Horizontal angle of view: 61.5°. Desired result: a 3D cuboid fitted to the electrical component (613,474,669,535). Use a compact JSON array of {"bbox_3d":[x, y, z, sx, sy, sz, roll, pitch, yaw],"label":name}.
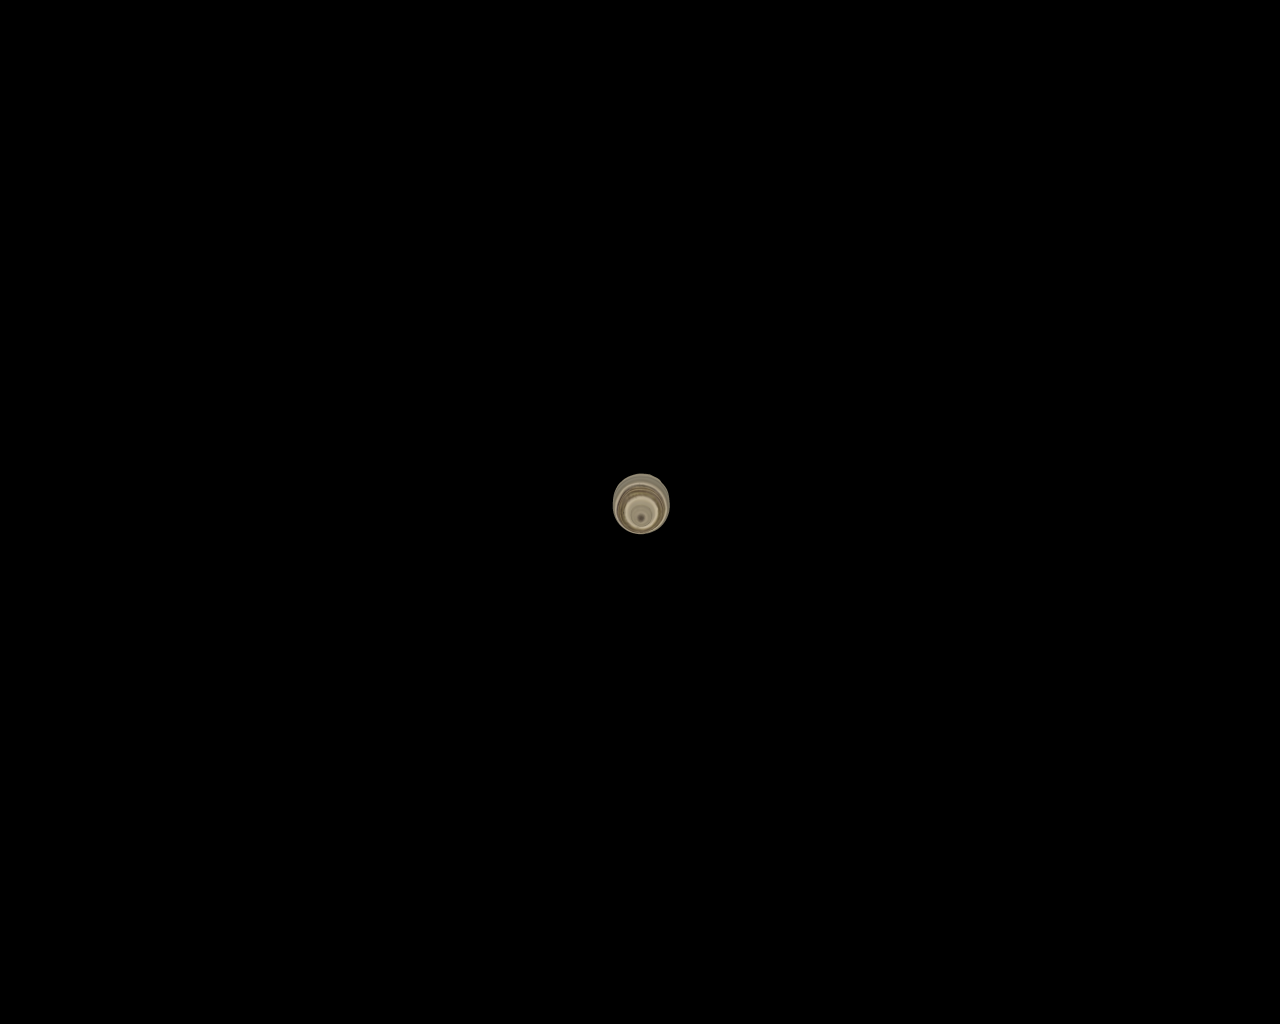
[{"bbox_3d":[0.001,-0.003,0.650,0.035,0.035,0.061,0,12,0],"label":"electrical component"}]
